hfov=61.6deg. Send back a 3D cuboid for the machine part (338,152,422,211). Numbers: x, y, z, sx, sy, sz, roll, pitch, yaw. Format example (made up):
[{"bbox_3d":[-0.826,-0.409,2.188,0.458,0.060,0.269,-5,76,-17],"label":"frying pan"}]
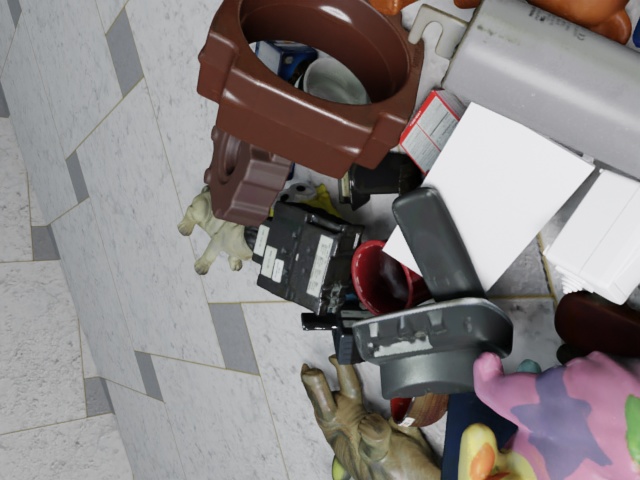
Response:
[{"bbox_3d":[0.065,-0.077,0.648,0.139,0.039,0.084,4,99,54],"label":"machine part"}]

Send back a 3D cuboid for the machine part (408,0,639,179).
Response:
[{"bbox_3d":[0.180,-0.112,0.388,0.243,0.079,0.079,28,132,5],"label":"machine part"}]

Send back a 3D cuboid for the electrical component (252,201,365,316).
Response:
[{"bbox_3d":[-0.021,0.015,0.655,0.134,0.058,0.114,24,102,36],"label":"electrical component"}]

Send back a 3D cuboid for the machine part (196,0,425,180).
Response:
[{"bbox_3d":[-0.006,-0.172,0.537,0.087,0.201,0.201,124,165,-52],"label":"machine part"}]

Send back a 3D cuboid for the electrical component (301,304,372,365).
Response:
[{"bbox_3d":[0.035,0.119,0.681,0.075,0.119,0.047,-110,21,-63],"label":"electrical component"}]

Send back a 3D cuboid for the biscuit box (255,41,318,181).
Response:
[{"bbox_3d":[-0.061,-0.175,0.749,0.059,0.063,0.202,43,135,33],"label":"biscuit box"}]

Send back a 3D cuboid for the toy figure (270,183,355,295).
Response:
[{"bbox_3d":[-0.005,-0.001,0.732,0.180,0.082,0.089,50,136,24],"label":"toy figure"}]

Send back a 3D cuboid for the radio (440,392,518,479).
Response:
[{"bbox_3d":[0.222,0.220,0.494,0.230,0.073,0.131,0,77,53],"label":"radio"}]

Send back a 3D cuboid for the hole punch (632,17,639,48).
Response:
[{"bbox_3d":[0.267,-0.153,0.315,0.142,0.092,0.115,34,125,45],"label":"hole punch"}]

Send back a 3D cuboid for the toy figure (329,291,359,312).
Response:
[{"bbox_3d":[-0.006,0.069,0.782,0.155,0.058,0.064,30,120,49],"label":"toy figure"}]

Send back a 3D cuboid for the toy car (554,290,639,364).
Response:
[{"bbox_3d":[0.282,0.097,0.423,0.202,0.053,0.089,29,116,48],"label":"toy car"}]

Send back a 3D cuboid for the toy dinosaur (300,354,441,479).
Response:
[{"bbox_3d":[0.095,0.289,0.709,0.472,0.105,0.198,26,132,55],"label":"toy dinosaur"}]

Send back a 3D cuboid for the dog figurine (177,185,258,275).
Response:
[{"bbox_3d":[-0.127,-0.040,0.877,0.191,0.121,0.172,-28,85,39],"label":"dog figurine"}]

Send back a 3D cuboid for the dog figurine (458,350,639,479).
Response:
[{"bbox_3d":[0.217,0.148,0.377,0.219,0.108,0.191,-7,66,51],"label":"dog figurine"}]

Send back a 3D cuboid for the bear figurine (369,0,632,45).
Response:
[{"bbox_3d":[0.144,-0.217,0.416,0.196,0.132,0.120,50,153,35],"label":"bear figurine"}]

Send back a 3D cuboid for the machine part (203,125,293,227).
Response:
[{"bbox_3d":[-0.089,-0.106,0.660,0.179,0.056,0.179,-29,56,55],"label":"machine part"}]

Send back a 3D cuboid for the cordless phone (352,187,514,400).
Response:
[{"bbox_3d":[0.086,0.050,0.514,0.147,0.089,0.184,-18,101,36],"label":"cordless phone"}]
